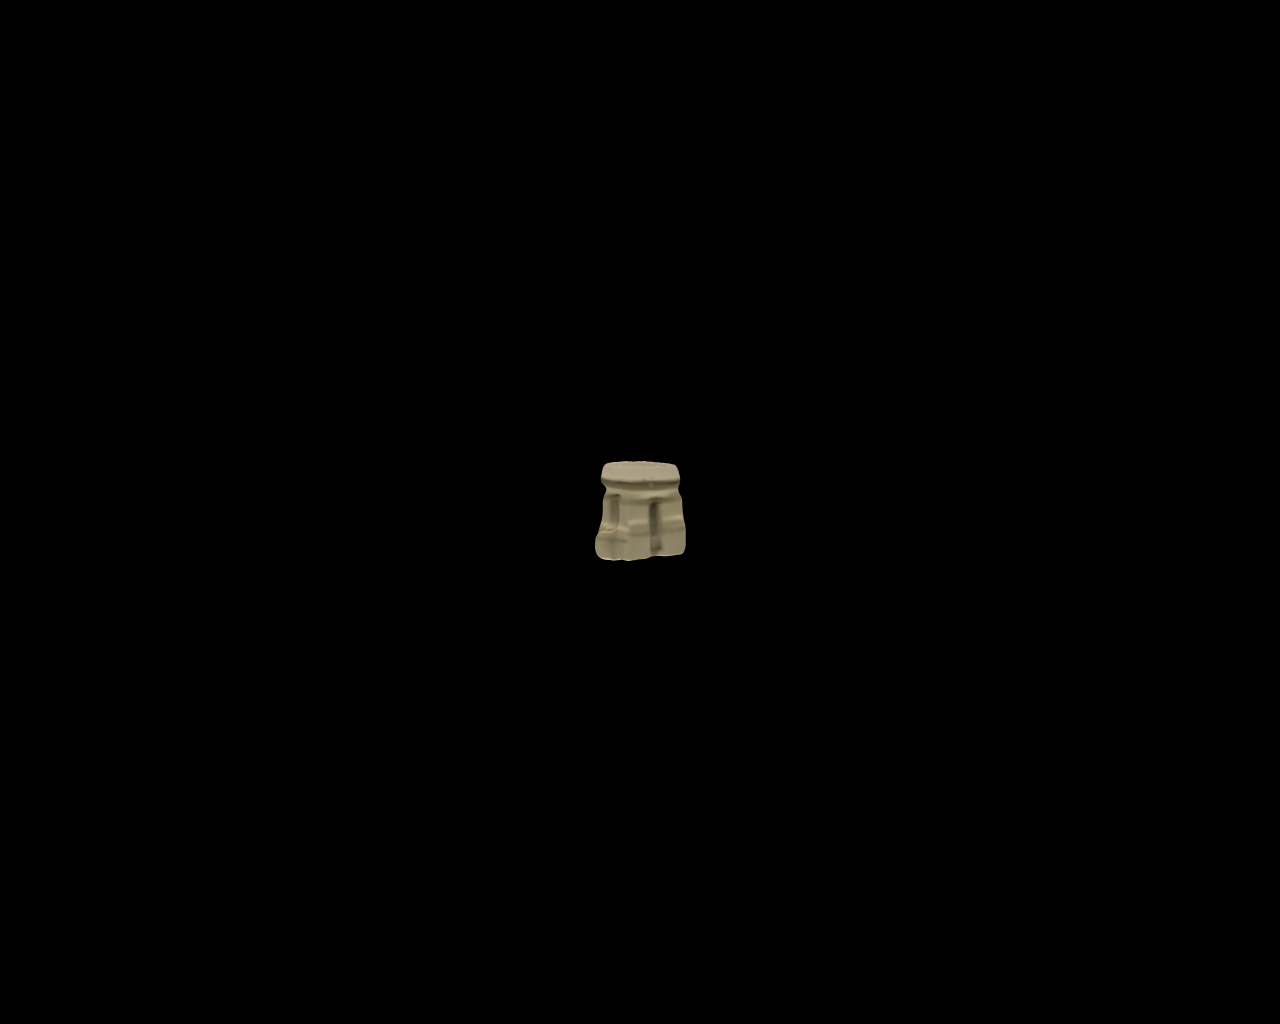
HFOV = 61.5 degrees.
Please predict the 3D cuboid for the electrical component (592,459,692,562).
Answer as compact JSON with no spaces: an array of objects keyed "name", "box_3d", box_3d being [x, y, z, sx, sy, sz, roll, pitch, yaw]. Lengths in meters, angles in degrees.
[{"name":"electrical component","box_3d":[0.001,-0.003,0.650,0.066,0.055,0.048,-6,11,-32]}]
